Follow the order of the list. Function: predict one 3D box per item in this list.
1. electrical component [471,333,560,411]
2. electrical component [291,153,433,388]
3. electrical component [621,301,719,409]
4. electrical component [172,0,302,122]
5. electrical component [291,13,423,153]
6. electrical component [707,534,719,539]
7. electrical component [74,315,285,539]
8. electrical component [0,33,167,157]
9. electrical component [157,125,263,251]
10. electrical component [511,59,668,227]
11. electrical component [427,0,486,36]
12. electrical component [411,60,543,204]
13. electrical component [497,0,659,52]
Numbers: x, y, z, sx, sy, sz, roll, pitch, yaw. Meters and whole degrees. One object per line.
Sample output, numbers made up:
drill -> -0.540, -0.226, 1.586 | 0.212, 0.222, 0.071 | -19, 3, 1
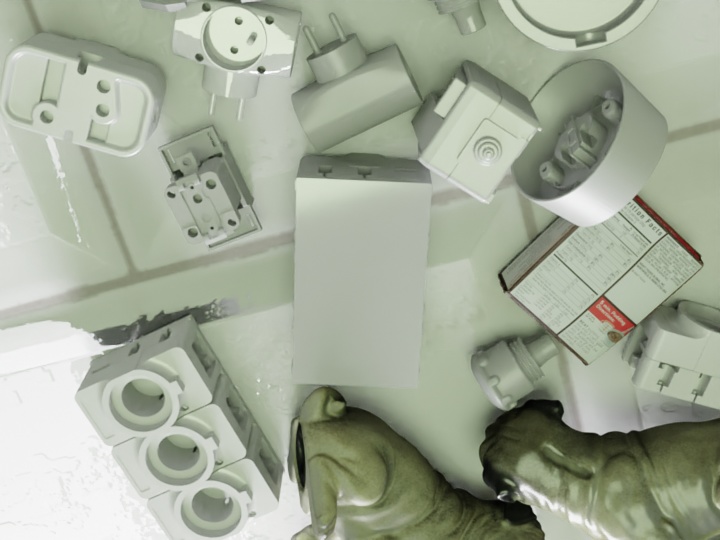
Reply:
electrical component -> 0.115, 0.069, 0.783 | 0.062, 0.048, 0.048 | -33, 108, 6
electrical component -> 0.000, 0.000, 0.746 | 0.089, 0.061, 0.150 | 3, 112, 0
electrical component -> 0.244, 0.060, 0.774 | 0.089, 0.050, 0.055 | 15, 112, -6
electrical component -> -0.082, -0.136, 0.701 | 0.077, 0.044, 0.079 | 11, 112, -3
electrical component -> -0.010, -0.128, 0.704 | 0.077, 0.044, 0.079 | -24, 110, 10
electrical component -> 0.260, 0.276, 0.855 | 0.150, 0.061, 0.089 | -26, 109, 11
electrical component -> -0.131, 0.124, 0.798 | 0.089, 0.061, 0.150 | -25, 110, 10
electrical component -> -0.179, -0.116, 0.702 | 0.095, 0.059, 0.053 | 16, 111, -6
electrical component -> -0.103, -0.050, 0.726 | 0.042, 0.063, 0.081 | -21, 111, 10
electrical component -> 0.147, -0.080, 0.696 | 0.064, 0.099, 0.099 | 33, 109, -18
electrical component -> 0.061, -0.181, 0.682 | 0.043, 0.043, 0.062 | -22, 111, 9
electrical component -> 0.072, -0.091, 0.690 | 0.061, 0.096, 0.061 | 31, 109, -9
electrical component -> 0.132, -0.195, 0.666 | 0.108, 0.060, 0.108 | 0, 112, 0
